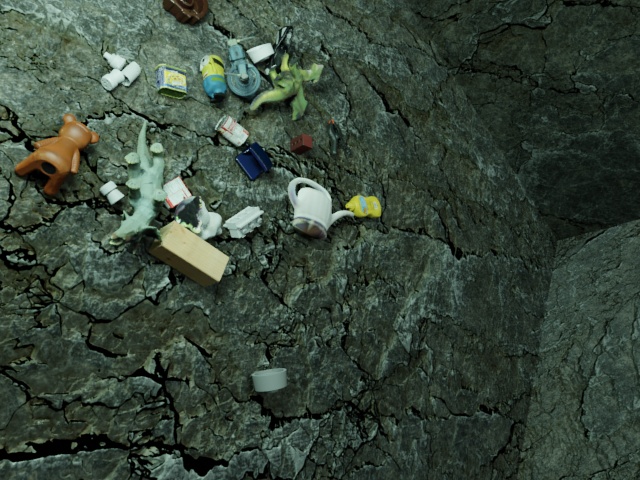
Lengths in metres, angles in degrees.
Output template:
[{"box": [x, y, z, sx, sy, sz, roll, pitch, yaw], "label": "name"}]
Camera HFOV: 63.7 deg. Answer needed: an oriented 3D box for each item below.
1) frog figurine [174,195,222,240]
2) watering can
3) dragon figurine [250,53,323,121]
[{"box": [-0.377, -0.062, 1.608, 0.158, 0.122, 0.139, 45, 24, -75], "label": "frog figurine"}, {"box": [0.006, -0.100, 1.982, 0.344, 0.103, 0.229, 31, 55, -33], "label": "watering can"}, {"box": [-0.116, -0.579, 2.041, 0.416, 0.123, 0.238, -56, 138, -22], "label": "dragon figurine"}]
